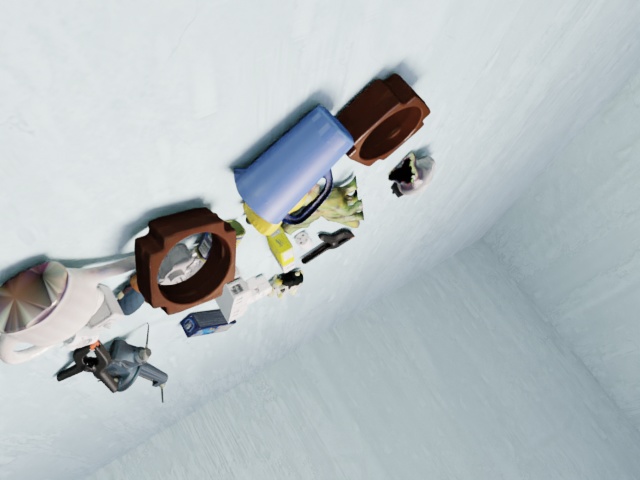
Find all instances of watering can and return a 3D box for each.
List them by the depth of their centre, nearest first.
[{"bbox_3d":[-0.483,0.102,1.002,0.351,0.105,0.220,-44,163,-16],"label":"watering can"}]

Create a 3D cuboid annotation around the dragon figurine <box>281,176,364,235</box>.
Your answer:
[{"bbox_3d":[0.004,-0.073,1.458,0.243,0.124,0.403,-16,159,-2],"label":"dragon figurine"}]

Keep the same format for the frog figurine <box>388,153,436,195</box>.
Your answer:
[{"bbox_3d":[0.312,-0.200,1.598,0.159,0.124,0.135,2,121,-43],"label":"frog figurine"}]
